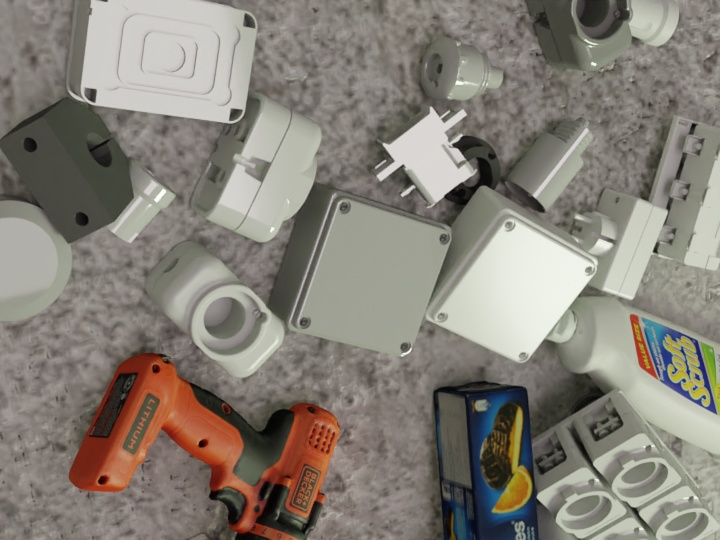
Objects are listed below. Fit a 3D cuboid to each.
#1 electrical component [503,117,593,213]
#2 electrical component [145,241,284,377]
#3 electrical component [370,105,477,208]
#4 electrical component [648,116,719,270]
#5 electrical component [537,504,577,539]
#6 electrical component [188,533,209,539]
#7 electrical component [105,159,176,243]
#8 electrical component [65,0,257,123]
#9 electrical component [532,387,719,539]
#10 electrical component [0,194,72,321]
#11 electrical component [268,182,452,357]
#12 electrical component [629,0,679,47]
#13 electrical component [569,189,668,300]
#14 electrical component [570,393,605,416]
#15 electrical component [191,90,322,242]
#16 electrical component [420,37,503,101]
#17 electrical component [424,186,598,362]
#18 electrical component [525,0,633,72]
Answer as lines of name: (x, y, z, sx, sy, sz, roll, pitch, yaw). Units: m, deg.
electrical component: (0.159, -0.091, 0.880, 0.043, 0.043, 0.081, 41, 85, -29)
electrical component: (-0.103, 0.030, 0.779, 0.053, 0.059, 0.095, -46, 119, -7)
electrical component: (0.051, -0.086, 0.817, 0.081, 0.042, 0.063, -38, 104, 3)
electrical component: (0.297, -0.065, 0.943, 0.079, 0.063, 0.121, 10, 100, -28)
electrical component: (0.155, 0.260, 0.968, 0.079, 0.077, 0.043, -29, 143, 26)
electrical component: (-0.108, 0.243, 0.846, 0.077, 0.047, 0.065, -20, 113, -19)
electrical component: (-0.157, -0.047, 0.743, 0.040, 0.040, 0.046, 40, 91, -29)
electrical component: (-0.133, -0.144, 0.716, 0.113, 0.057, 0.078, 4, 103, -27)
electrical component: (0.233, 0.198, 0.951, 0.105, 0.060, 0.186, -34, 129, 13)
electrical component: (-0.234, -0.010, 0.709, 0.080, 0.051, 0.080, -7, 108, -24)
electrical component: (0.000, 0.000, 0.822, 0.109, 0.056, 0.108, 16, 98, -29)
electrical component: (0.231, -0.209, 0.884, 0.046, 0.040, 0.040, 11, 99, -22)
electrical component: (0.208, -0.028, 0.919, 0.076, 0.047, 0.083, 17, 97, -28)
electrical component: (0.224, 0.141, 0.978, 0.055, 0.048, 0.066, 33, 89, -37)
electrical component: (-0.071, -0.072, 0.768, 0.059, 0.054, 0.095, 24, 93, -29)
electrical component: (0.081, -0.151, 0.825, 0.062, 0.048, 0.048, 2, 104, -33)
electrical component: (0.115, 0.005, 0.867, 0.109, 0.056, 0.108, 26, 108, -29)
electrical component: (0.172, -0.207, 0.843, 0.054, 0.059, 0.095, -32, 116, -15)
